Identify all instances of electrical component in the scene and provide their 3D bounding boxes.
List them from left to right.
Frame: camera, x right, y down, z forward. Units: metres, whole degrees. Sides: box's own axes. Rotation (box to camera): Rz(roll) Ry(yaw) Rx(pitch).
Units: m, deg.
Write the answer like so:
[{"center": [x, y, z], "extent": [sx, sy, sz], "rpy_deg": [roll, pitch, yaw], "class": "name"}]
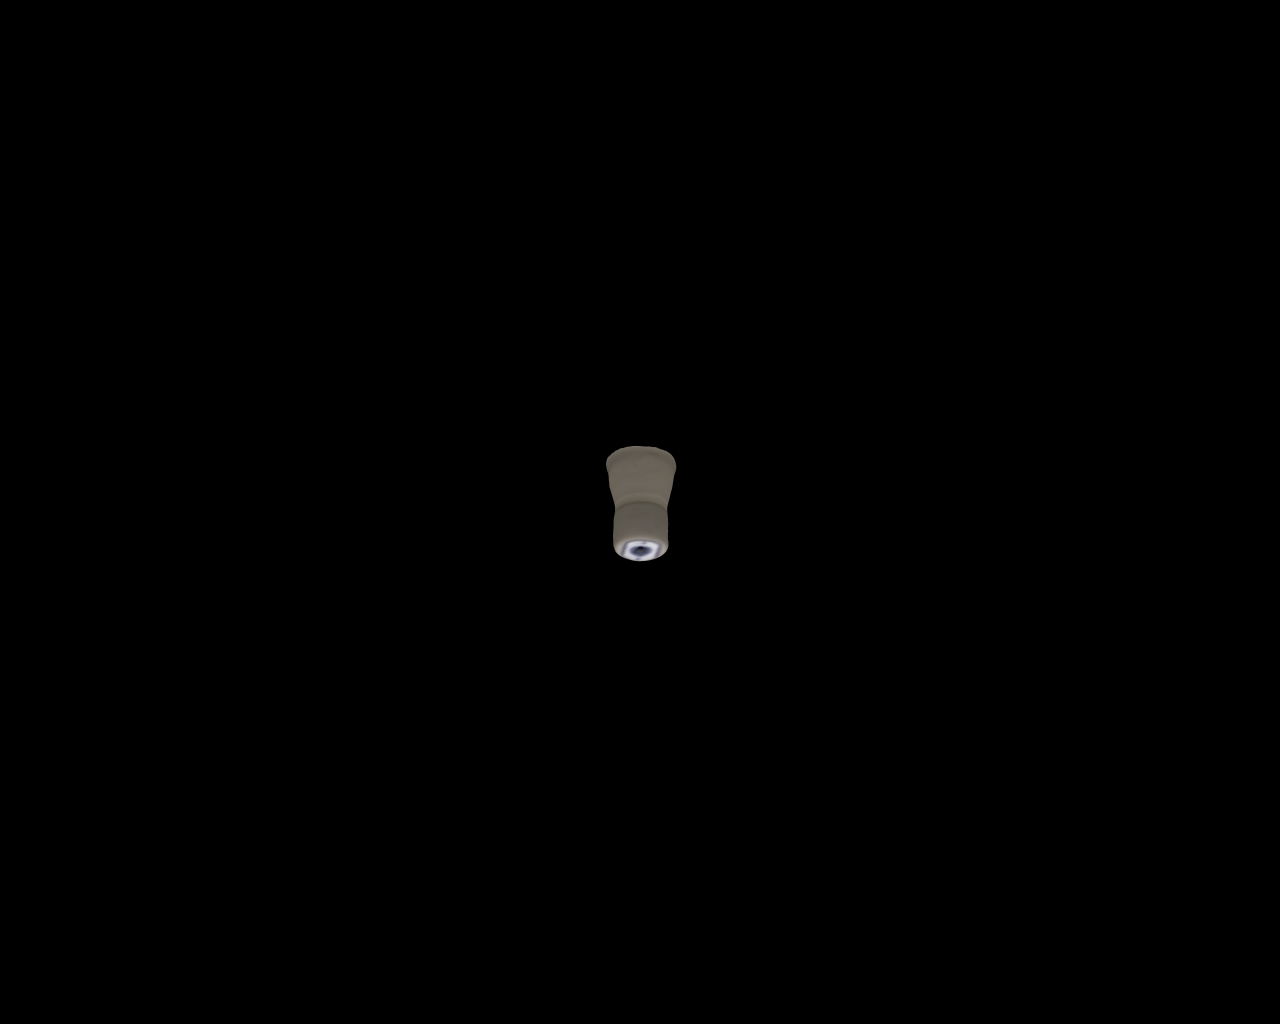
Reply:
[{"center": [0.001, -0.003, 0.650], "extent": [0.044, 0.065, 0.044], "rpy_deg": [0, -29, 0], "class": "electrical component"}]
